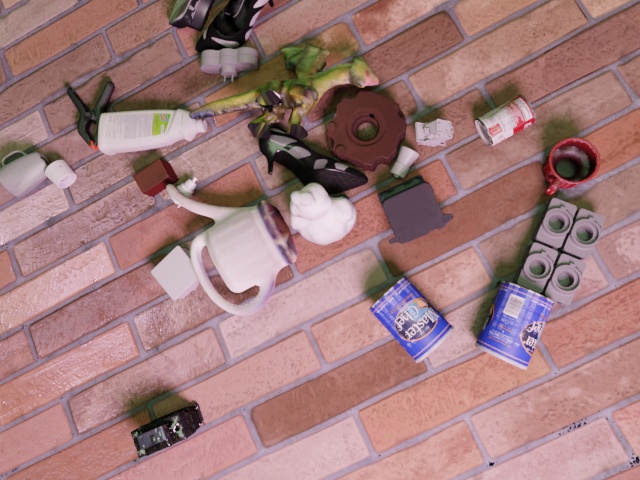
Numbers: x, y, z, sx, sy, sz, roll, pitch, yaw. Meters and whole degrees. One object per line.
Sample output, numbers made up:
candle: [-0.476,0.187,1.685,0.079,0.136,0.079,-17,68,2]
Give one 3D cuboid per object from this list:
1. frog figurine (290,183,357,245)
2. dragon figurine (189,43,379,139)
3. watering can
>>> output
frog figurine: [0.003,-0.054,1.066,0.137,0.159,0.123,-2,84,10]
dragon figurine: [-0.076,-0.350,1.147,0.410,0.119,0.248,6,52,18]
watering can: [-0.188,-0.014,1.117,0.224,0.103,0.351,-28,78,0]
